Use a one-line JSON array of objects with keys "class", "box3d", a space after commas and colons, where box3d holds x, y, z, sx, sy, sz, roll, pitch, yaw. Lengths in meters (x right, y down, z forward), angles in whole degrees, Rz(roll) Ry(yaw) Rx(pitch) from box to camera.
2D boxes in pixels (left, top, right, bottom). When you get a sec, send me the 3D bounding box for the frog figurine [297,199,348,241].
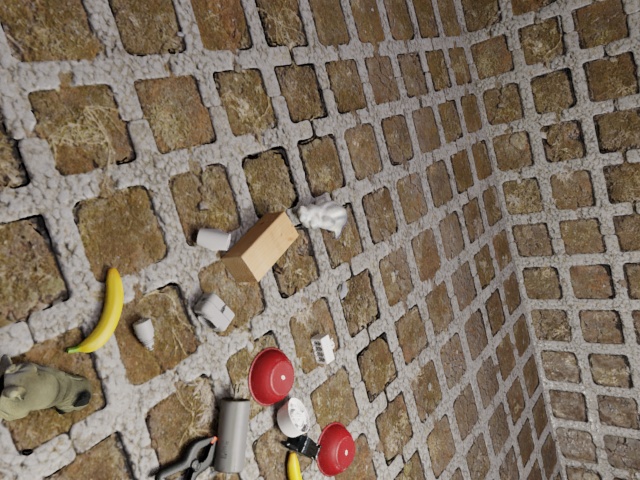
[{"class": "frog figurine", "box3d": [0.005, -0.082, 1.623, 0.158, 0.121, 0.141, 33, 28, -30]}]
